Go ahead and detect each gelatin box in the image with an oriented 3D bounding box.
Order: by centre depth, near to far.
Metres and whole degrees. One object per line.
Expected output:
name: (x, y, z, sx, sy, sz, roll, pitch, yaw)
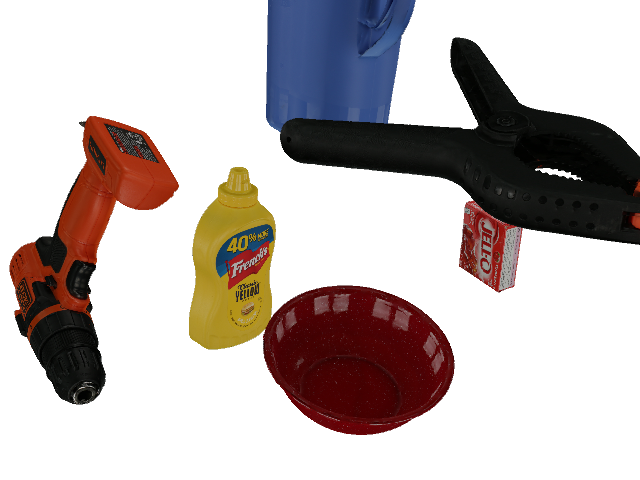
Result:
gelatin box: (0.200, 0.005, 1.260, 0.030, 0.089, 0.073, -15, 32, -29)

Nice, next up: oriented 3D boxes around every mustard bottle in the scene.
mustard bottle: (-0.089, 0.014, 1.111, 0.096, 0.192, 0.058, -19, 35, -40)

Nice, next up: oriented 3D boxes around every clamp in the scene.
clamp: (0.091, -0.049, 0.595, 0.164, 0.036, 0.210, -26, 43, -28)

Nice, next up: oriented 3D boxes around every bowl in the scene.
bowl: (0.029, 0.111, 0.906, 0.162, 0.055, 0.162, 5, 39, -4)

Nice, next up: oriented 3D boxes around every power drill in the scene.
power drill: (-0.182, 0.011, 0.842, 0.057, 0.188, 0.185, 16, 25, -39)

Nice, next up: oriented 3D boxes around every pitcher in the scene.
pitcher: (0.020, -0.208, 0.898, 0.145, 0.243, 0.149, 8, 17, 11)
